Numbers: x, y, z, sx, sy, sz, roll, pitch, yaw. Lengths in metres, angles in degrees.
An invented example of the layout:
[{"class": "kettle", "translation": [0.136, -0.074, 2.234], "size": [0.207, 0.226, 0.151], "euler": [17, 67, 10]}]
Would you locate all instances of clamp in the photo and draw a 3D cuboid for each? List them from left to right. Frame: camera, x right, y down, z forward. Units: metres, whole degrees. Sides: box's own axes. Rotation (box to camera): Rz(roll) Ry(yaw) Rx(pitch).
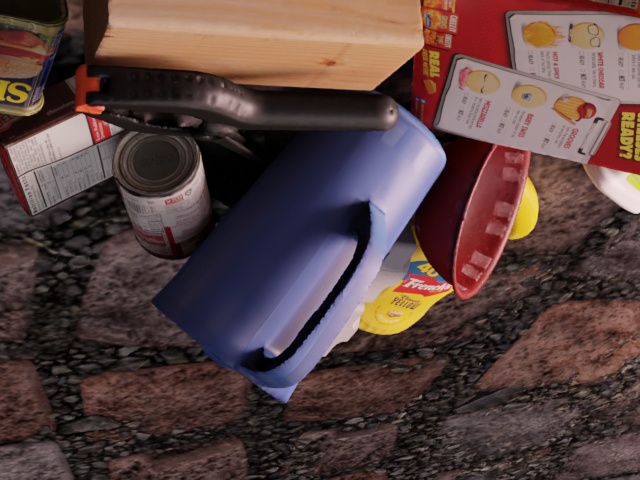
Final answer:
[{"class": "clamp", "translation": [-0.074, -0.086, 0.736], "size": [0.209, 0.036, 0.165], "euler": [4, 171, -32]}, {"class": "clamp", "translation": [-0.074, -0.064, 0.905], "size": [0.171, 0.039, 0.120], "euler": [5, 147, -23]}]

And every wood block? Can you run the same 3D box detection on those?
[{"class": "wood block", "translation": [-0.047, -0.159, 0.705], "size": [0.205, 0.090, 0.091], "euler": [0, 168, -22]}]

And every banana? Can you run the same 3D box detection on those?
[{"class": "banana", "translation": [0.172, -0.044, 1.032], "size": [0.070, 0.037, 0.197], "euler": [-22, 146, 10]}]

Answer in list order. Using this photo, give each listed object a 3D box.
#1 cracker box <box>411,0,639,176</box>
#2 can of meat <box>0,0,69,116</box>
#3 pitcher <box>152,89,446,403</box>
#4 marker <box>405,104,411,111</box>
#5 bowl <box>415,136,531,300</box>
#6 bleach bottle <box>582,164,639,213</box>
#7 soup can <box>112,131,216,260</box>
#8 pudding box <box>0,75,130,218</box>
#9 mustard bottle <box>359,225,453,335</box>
[{"class": "cracker box", "translation": [0.178, -0.137, 0.789], "size": [0.214, 0.072, 0.164], "euler": [13, 148, 11]}, {"class": "can of meat", "translation": [-0.228, -0.137, 0.720], "size": [0.101, 0.057, 0.084], "euler": [5, 139, -29]}, {"class": "pitcher", "translation": [-0.006, 0.001, 0.838], "size": [0.243, 0.149, 0.145], "euler": [-53, 164, -4]}, {"class": "marker", "translation": [0.042, -0.097, 0.918], "size": [0.121, 0.020, 0.020], "euler": [-17, 147, 2]}, {"class": "bowl", "translation": [0.126, -0.032, 0.920], "size": [0.055, 0.162, 0.162], "euler": [20, 155, 23]}, {"class": "bleach bottle", "translation": [0.364, -0.124, 0.970], "size": [0.251, 0.068, 0.102], "euler": [-37, 141, 26]}, {"class": "soup can", "translation": [-0.120, -0.037, 0.833], "size": [0.068, 0.068, 0.102], "euler": [-12, 152, -5]}, {"class": "pudding box", "translation": [-0.187, -0.077, 0.808], "size": [0.113, 0.039, 0.090], "euler": [-27, 151, -18]}, {"class": "mustard bottle", "translation": [0.104, 0.027, 1.082], "size": [0.096, 0.058, 0.192], "euler": [18, 138, -31]}]
